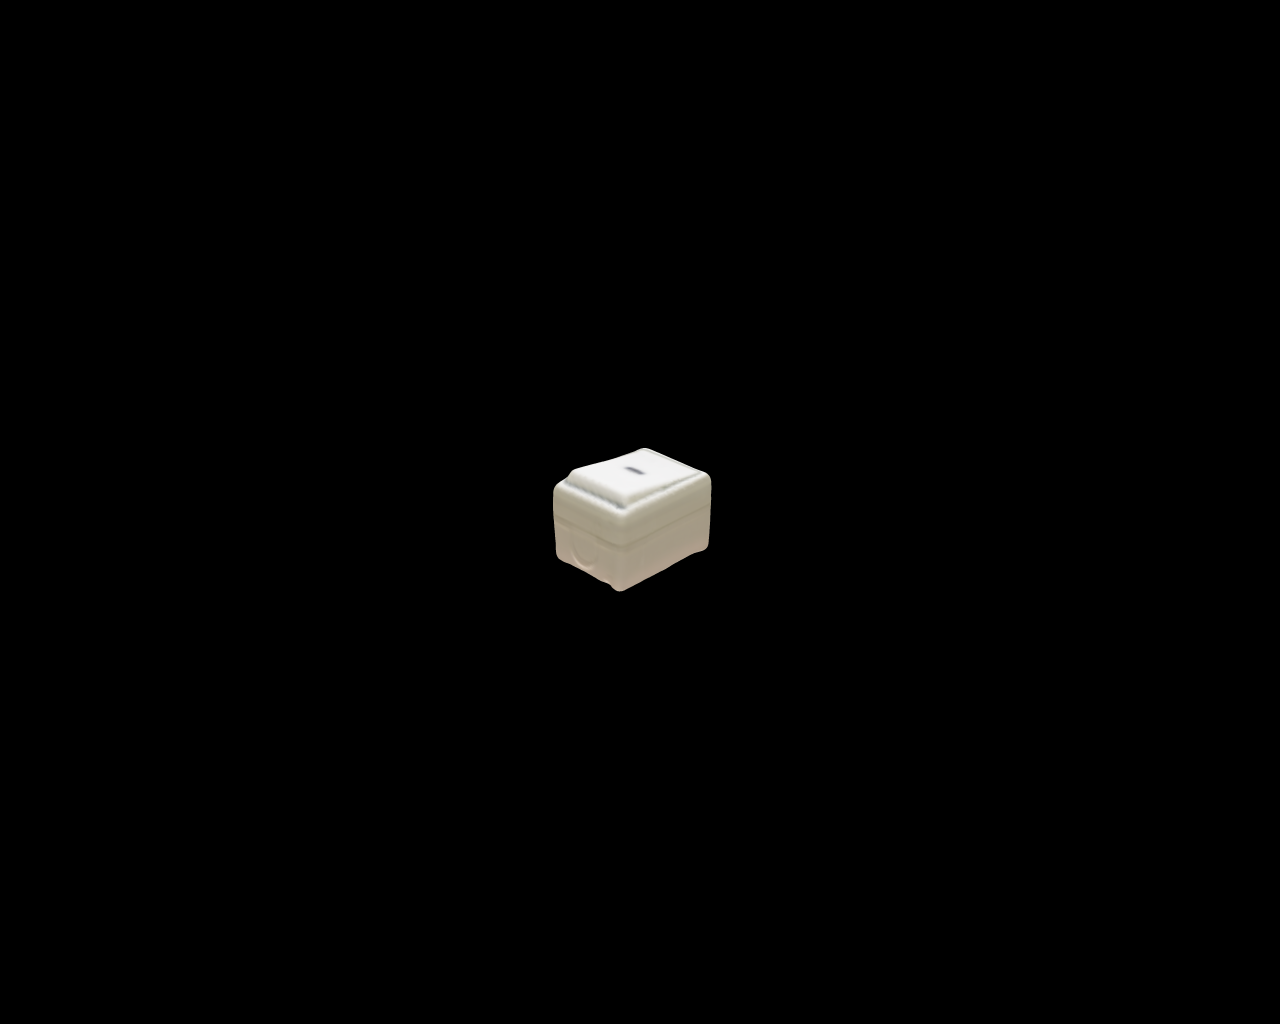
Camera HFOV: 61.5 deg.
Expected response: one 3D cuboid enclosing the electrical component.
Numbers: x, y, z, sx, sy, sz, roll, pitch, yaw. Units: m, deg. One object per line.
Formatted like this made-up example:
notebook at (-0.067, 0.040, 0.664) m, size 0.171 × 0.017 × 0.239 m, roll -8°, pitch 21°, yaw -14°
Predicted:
electrical component at (0.001, -0.003, 0.650) m, size 0.096 × 0.061 × 0.062 m, roll -25°, pitch 37°, yaw -38°
